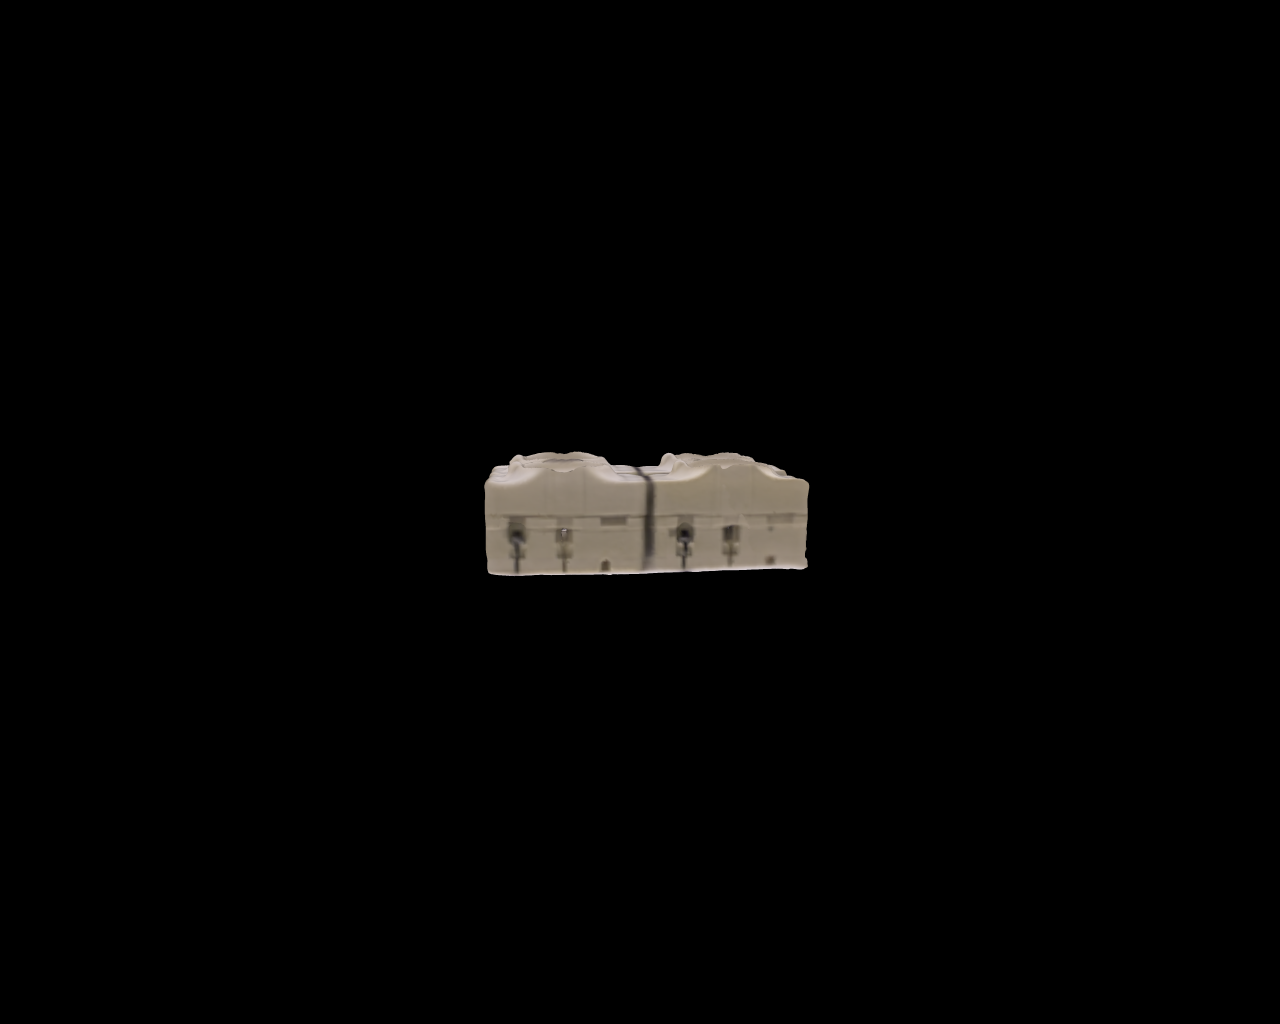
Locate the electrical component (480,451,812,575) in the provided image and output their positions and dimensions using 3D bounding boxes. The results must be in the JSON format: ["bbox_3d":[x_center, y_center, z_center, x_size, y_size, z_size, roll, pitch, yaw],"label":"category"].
[{"bbox_3d":[0.001,-0.003,0.650,0.186,0.060,0.105,-1,8,-5],"label":"electrical component"}]
